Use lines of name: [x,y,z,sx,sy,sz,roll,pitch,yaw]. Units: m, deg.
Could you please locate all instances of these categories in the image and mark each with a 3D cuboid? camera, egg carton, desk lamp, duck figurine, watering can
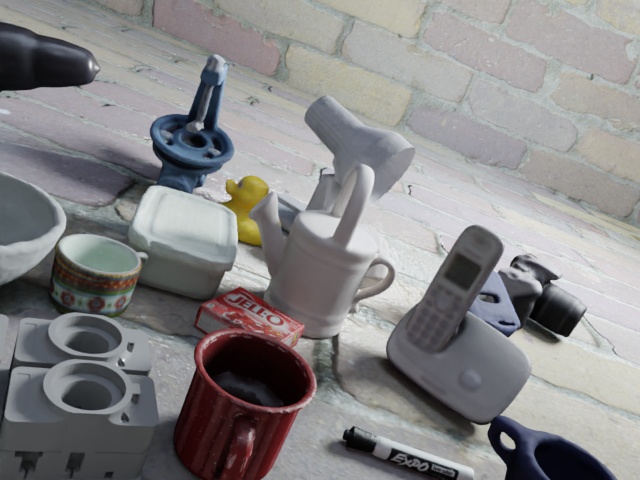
camera: [0.358,0.093,0.932,0.136,0.101,0.144,34,23,27]
egg carton: [0.030,0.013,0.826,0.150,0.069,0.107,22,20,-4]
desk lamp: [0.020,-0.102,0.893,0.202,0.213,0.118,32,22,23]
duck figurine: [-0.098,-0.048,0.817,0.104,0.086,0.078,26,20,9]
watering can: [0.006,0.003,0.644,0.173,0.194,0.100,12,23,-27]

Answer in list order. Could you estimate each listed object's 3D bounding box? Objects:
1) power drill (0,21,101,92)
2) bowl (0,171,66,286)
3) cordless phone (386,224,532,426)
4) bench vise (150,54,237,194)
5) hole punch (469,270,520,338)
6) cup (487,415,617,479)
power drill: [-0.349,-0.116,0.544,0.230,0.208,0.075,14,22,-22]
bowl: [-0.314,-0.004,0.493,0.167,0.075,0.167,20,20,-8]
cordless phone: [0.169,0.089,0.617,0.147,0.185,0.094,33,23,26]
bench vise: [-0.188,-0.177,0.850,0.122,0.220,0.207,12,23,-26]
hole punch: [0.224,0.093,0.802,0.109,0.091,0.100,10,24,-32]
cup: [0.167,0.207,0.450,0.092,0.095,0.117,1,30,-46]
